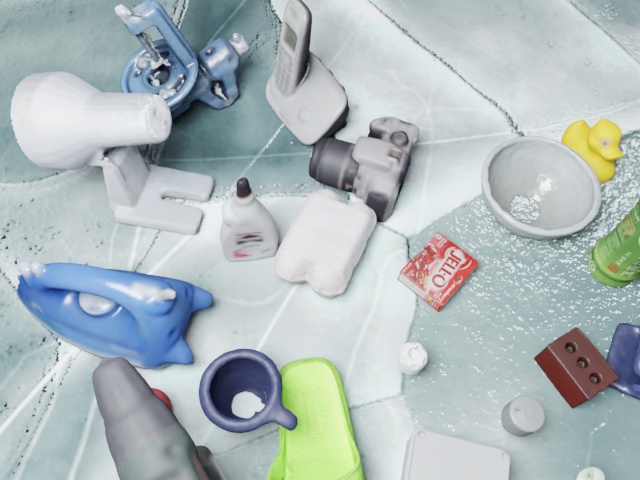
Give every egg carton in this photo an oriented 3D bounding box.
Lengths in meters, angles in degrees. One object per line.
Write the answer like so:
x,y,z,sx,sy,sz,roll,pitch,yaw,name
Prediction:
0.007,0.003,0.774,0.107,0.069,0.150,22,63,9,egg carton

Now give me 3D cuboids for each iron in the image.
-0.270,0.067,0.687,0.258,0.141,0.119,12,62,4,iron

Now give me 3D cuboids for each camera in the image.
0.061,-0.119,0.825,0.136,0.101,0.143,18,62,7,camera

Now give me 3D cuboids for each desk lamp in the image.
-0.258,-0.117,0.746,0.203,0.213,0.118,9,61,3,desk lamp

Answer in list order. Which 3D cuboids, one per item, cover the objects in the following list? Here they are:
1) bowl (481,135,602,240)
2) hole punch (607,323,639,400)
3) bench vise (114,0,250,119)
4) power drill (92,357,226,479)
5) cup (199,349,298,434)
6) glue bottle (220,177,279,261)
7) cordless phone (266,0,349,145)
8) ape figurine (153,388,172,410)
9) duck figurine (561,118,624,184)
0.305,-0.063,0.819,0.167,0.075,0.167,1,61,-2,bowl
0.422,0.144,0.703,0.101,0.091,0.109,24,63,11,hole punch
-0.210,-0.273,0.829,0.121,0.220,0.208,36,66,16,bench vise
-0.140,0.238,0.561,0.076,0.208,0.229,-30,67,-17,power drill
-0.076,0.188,0.656,0.117,0.095,0.092,28,64,13,cup
-0.093,-0.027,0.727,0.078,0.173,0.037,-11,62,-8,glue bottle
-0.018,-0.245,0.842,0.094,0.185,0.147,-32,67,-18,cordless phone
-0.204,0.200,0.646,0.077,0.092,0.076,32,65,15,ape figurine
0.417,-0.148,0.864,0.077,0.086,0.104,-15,63,-10,duck figurine
